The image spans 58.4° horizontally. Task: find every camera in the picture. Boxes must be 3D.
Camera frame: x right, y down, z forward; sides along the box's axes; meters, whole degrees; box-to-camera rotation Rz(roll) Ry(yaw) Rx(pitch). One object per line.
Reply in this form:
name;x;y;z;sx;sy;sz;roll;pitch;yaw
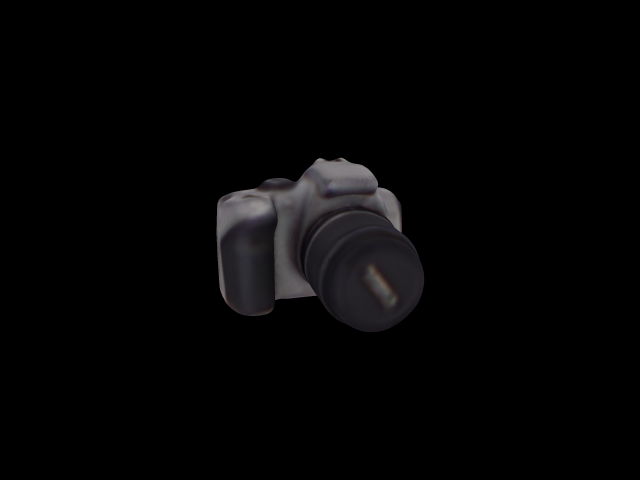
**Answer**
camera;0.004;0.001;0.400;0.143;0.101;0.136;-5;19;-14
